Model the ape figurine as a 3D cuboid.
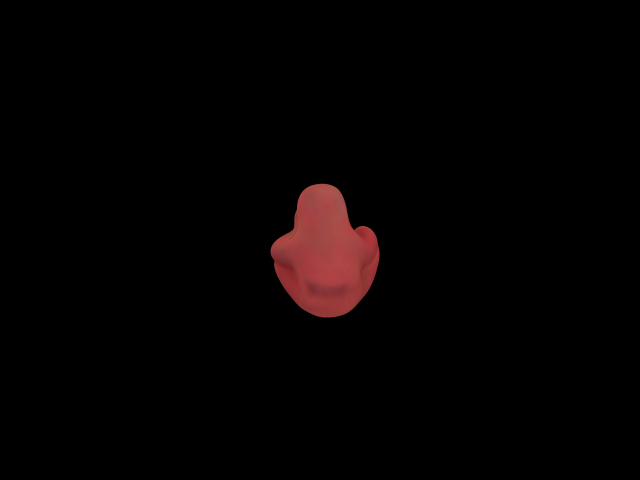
[{"bbox_3d":[0.004,0.001,0.400,0.077,0.092,0.076,3,37,4],"label":"ape figurine"}]
